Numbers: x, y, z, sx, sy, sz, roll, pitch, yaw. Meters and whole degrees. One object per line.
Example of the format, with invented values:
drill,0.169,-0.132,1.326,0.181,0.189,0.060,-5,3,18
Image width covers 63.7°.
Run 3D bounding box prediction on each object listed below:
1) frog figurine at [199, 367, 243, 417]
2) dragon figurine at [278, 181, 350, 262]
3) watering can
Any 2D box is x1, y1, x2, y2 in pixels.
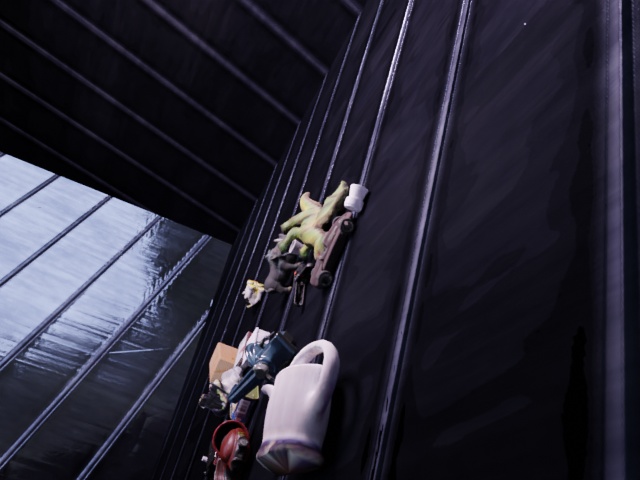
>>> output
frog figurine,-0.288,0.484,1.649,0.160,0.123,0.136,-9,-60,-62
dragon figurine,0.004,-0.074,1.463,0.239,0.121,0.421,-37,30,31
watering can,-0.054,0.317,0.949,0.341,0.103,0.230,-49,22,49
